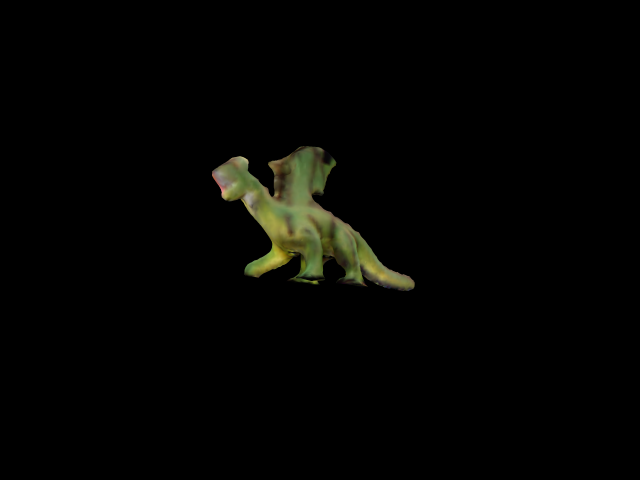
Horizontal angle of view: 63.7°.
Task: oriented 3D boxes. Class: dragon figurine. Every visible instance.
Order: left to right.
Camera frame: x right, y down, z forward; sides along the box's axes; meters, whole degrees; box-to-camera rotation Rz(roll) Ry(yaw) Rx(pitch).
[{"bbox_3d":[0.003,-0.043,0.850,0.409,0.245,0.121,9,-16,-37],"label":"dragon figurine"}]
